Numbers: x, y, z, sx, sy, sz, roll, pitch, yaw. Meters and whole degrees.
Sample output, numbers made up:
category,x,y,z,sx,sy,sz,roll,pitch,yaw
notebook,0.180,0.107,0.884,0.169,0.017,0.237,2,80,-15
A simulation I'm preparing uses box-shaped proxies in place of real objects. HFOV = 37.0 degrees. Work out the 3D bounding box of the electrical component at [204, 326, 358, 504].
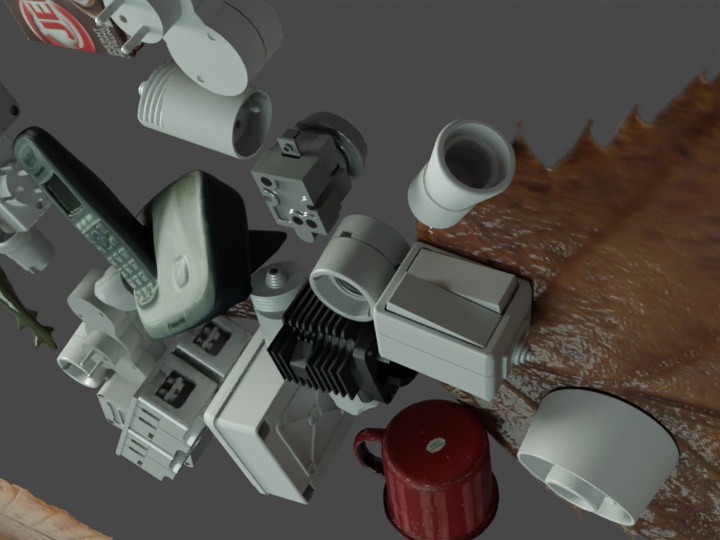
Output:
category,x,y,z,sx,sy,sz,roll,pitch,yaw
electrical component,-0.057,0.111,0.858,0.056,0.108,0.108,9,143,33

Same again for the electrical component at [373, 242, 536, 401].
category,x,y,z,sx,sy,sz,roll,pitch,yaw
electrical component,0.063,0.031,0.662,0.096,0.061,0.061,21,149,21

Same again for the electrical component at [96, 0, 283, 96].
category,x,y,z,sx,sy,sz,roll,pitch,yaw
electrical component,-0.107,-0.143,0.554,0.052,0.073,0.138,-6,133,49

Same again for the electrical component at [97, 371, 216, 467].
category,x,y,z,sx,sy,sz,roll,pitch,yaw
electrical component,-0.204,0.143,1.107,0.113,0.057,0.078,26,151,13

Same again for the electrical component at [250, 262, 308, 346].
category,x,y,z,sx,sy,sz,roll,pitch,yaw
electrical component,-0.056,0.024,0.791,0.043,0.043,0.081,21,149,22

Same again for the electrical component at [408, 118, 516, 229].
category,x,y,z,sx,sy,sz,roll,pitch,yaw
electrical component,0.051,-0.048,0.577,0.044,0.044,0.065,35,156,-3

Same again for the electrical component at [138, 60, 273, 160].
category,x,y,z,sx,sy,sz,roll,pitch,yaw
electrical component,-0.098,-0.098,0.645,0.081,0.043,0.043,20,149,22

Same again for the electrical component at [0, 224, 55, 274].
category,x,y,z,sx,sy,sz,roll,pitch,yaw
electrical component,-0.304,-0.024,0.972,0.040,0.040,0.046,9,149,37

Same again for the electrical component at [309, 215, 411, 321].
category,x,y,z,sx,sy,sz,roll,pitch,yaw
electrical component,0.000,0.000,0.693,0.055,0.047,0.055,25,150,15

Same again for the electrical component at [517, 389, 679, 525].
category,x,y,z,sx,sy,sz,roll,pitch,yaw
electrical component,0.160,0.128,0.736,0.099,0.064,0.099,31,166,9

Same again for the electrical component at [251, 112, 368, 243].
category,x,y,z,sx,sy,sz,roll,pitch,yaw
electrical component,-0.027,-0.058,0.622,0.048,0.055,0.066,14,146,32

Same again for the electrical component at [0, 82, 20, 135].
category,x,y,z,sx,sy,sz,roll,pitch,yaw
electrical component,-0.312,-0.131,0.773,0.057,0.078,0.113,9,143,42

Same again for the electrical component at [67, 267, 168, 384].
category,x,y,z,sx,sy,sz,roll,pitch,yaw
electrical component,-0.234,0.067,1.003,0.052,0.073,0.138,18,148,25

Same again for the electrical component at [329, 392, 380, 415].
category,x,y,z,sx,sy,sz,roll,pitch,yaw
electrical component,-0.010,0.078,0.827,0.043,0.043,0.062,6,140,40

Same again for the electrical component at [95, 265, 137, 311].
category,x,y,z,sx,sy,sz,roll,pitch,yaw
electrical component,-0.195,0.012,0.911,0.043,0.043,0.081,42,150,-15

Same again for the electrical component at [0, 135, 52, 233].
category,x,y,z,sx,sy,sz,roll,pitch,yaw
electrical component,-0.275,-0.069,0.862,0.077,0.047,0.065,-1,136,47

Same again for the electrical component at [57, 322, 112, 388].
category,x,y,z,sx,sy,sz,roll,pitch,yaw
electrical component,-0.277,0.088,1.107,0.055,0.047,0.055,25,150,15

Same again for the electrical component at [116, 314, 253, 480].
category,x,y,z,sx,sy,sz,roll,pitch,yaw
electrical component,-0.157,0.115,0.967,0.060,0.105,0.186,33,151,-1
